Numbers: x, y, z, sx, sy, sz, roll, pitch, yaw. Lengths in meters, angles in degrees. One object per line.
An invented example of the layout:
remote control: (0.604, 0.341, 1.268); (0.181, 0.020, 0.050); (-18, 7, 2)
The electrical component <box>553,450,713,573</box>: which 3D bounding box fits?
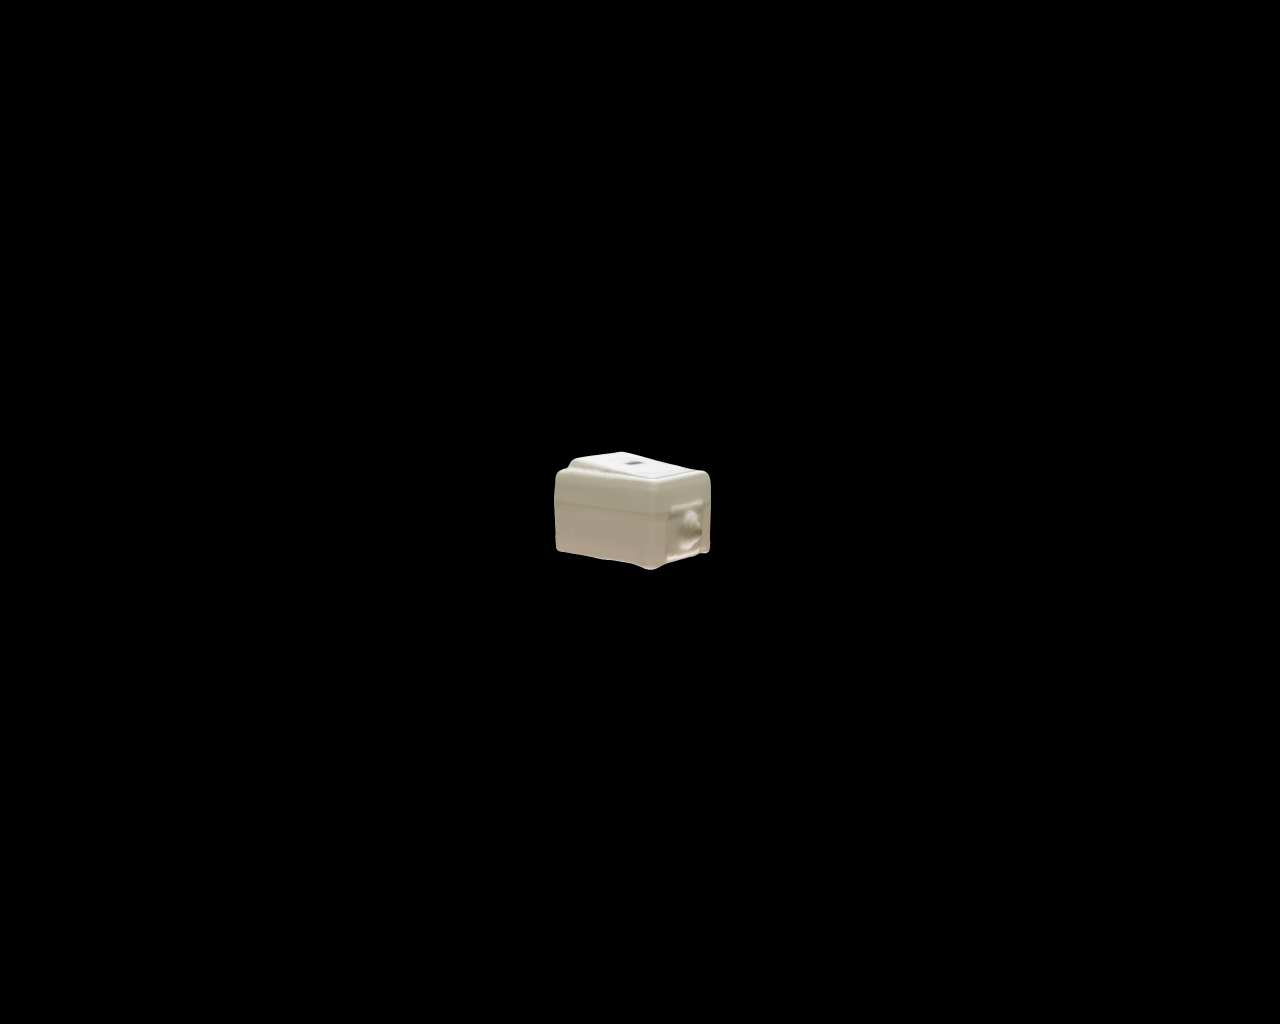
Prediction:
electrical component: (0.001, -0.003, 0.650); (0.096, 0.061, 0.062); (8, 13, 39)
